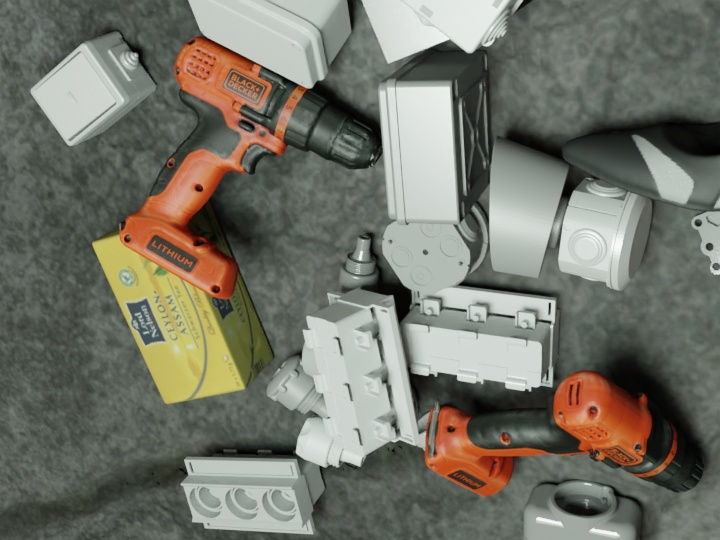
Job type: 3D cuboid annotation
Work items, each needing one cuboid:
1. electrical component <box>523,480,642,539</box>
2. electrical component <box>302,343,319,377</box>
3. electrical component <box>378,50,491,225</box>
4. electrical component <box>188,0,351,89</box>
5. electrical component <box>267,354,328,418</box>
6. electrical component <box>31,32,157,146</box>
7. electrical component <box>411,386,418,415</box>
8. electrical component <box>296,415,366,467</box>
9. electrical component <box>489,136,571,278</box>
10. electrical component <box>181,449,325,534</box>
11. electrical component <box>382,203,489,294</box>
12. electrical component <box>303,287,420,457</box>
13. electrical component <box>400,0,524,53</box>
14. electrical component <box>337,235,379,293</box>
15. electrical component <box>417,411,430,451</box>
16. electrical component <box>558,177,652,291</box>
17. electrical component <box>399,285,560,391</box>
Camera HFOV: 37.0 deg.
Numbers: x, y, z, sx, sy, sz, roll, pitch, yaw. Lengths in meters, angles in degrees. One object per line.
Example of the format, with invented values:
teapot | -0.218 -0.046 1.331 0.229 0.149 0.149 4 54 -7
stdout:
electrical component | 0.190 0.220 0.921 0.095 0.053 0.059 7 115 21
electrical component | -0.010 0.064 0.940 0.077 0.044 0.079 9 131 20
electrical component | 0.059 -0.101 0.803 0.056 0.108 0.108 3 113 20
electrical component | -0.070 -0.198 0.824 0.113 0.078 0.057 29 76 12
electrical component | -0.051 0.111 0.986 0.062 0.048 0.048 39 122 -6
electrical component | -0.229 -0.159 0.933 0.096 0.061 0.061 -30 98 31
electrical component | 0.019 0.123 0.962 0.065 0.044 0.044 -10 108 22
electrical component | -0.025 0.163 0.997 0.062 0.043 0.043 20 119 13
electrical component | 0.121 -0.045 0.809 0.064 0.099 0.099 16 118 10
electrical component | -0.101 0.210 1.040 0.121 0.063 0.078 -4 111 25
electrical component | 0.061 -0.023 0.870 0.080 0.051 0.080 10 116 20
electrical component | 0.001 0.084 0.877 0.079 0.063 0.121 12 120 50
electrical component | 0.071 -0.206 0.723 0.100 0.048 0.099 39 122 4
electrical component | 0.000 0.000 0.918 0.035 0.035 0.061 16 116 17
electrical component | 0.073 0.151 0.951 0.040 0.040 0.046 -32 102 32
electrical component | 0.183 -0.028 0.798 0.051 0.080 0.080 15 118 23
electrical component | 0.097 0.057 0.884 0.121 0.063 0.078 7 115 21
